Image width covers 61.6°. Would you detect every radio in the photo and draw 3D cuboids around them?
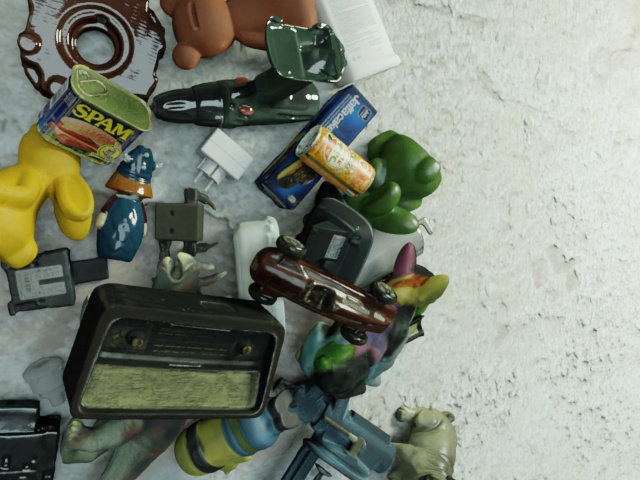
[{"bbox_3d":[-0.159,0.130,0.620,0.229,0.073,0.131,12,100,-36],"label":"radio"}]

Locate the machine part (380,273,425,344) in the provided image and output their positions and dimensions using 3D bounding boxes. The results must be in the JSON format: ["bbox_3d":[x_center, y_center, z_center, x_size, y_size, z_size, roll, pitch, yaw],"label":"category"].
[{"bbox_3d":[0.123,0.115,0.887,0.084,0.039,0.138,-27,106,-10],"label":"machine part"}]

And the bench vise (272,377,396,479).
[{"bbox_3d":[-0.009,0.323,0.808,0.223,0.129,0.240,39,76,-18],"label":"bench vise"}]

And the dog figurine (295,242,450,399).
[{"bbox_3d":[0.085,0.111,0.777,0.191,0.109,0.219,3,126,-55],"label":"dog figurine"}]

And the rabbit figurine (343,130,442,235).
[{"bbox_3d":[0.099,-0.062,0.814,0.170,0.159,0.121,-40,119,1],"label":"rabbit figurine"}]

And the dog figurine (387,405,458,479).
[{"bbox_3d":[0.192,0.355,0.853,0.172,0.191,0.121,-46,110,-14],"label":"dog figurine"}]

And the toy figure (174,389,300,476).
[{"bbox_3d":[-0.119,0.263,0.740,0.180,0.082,0.089,-30,142,22],"label":"toy figure"}]

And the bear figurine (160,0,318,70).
[{"bbox_3d":[-0.103,-0.285,0.725,0.196,0.132,0.120,-17,87,-1],"label":"bear figurine"}]

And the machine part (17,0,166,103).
[{"bbox_3d":[-0.282,-0.244,0.675,0.179,0.056,0.179,-2,95,-24],"label":"machine part"}]

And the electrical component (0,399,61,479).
[{"bbox_3d":[-0.391,0.268,0.674,0.115,0.058,0.134,4,93,-25],"label":"electrical component"}]

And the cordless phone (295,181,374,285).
[{"bbox_3d":[-0.001,-0.002,0.766,0.089,0.184,0.146,15,114,-18],"label":"cordless phone"}]

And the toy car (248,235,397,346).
[{"bbox_3d":[0.007,0.069,0.671,0.202,0.053,0.089,28,107,-16],"label":"toy car"}]

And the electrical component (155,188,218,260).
[{"bbox_3d":[-0.185,-0.022,0.744,0.078,0.045,0.102,-3,94,6],"label":"electrical component"}]

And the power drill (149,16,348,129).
[{"bbox_3d":[-0.080,-0.195,0.684,0.232,0.207,0.086,-7,79,-33],"label":"power drill"}]

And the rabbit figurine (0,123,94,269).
[{"bbox_3d":[-0.344,-0.064,0.633,0.162,0.122,0.173,32,59,-9],"label":"rabbit figurine"}]

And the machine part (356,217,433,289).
[{"bbox_3d":[0.075,0.027,0.836,0.243,0.079,0.079,-29,105,-17],"label":"machine part"}]

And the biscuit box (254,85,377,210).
[{"bbox_3d":[-0.005,-0.138,0.797,0.062,0.059,0.202,44,78,-20],"label":"biscuit box"}]

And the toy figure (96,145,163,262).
[{"bbox_3d":[-0.254,-0.049,0.703,0.058,0.064,0.154,10,85,15],"label":"toy figure"}]

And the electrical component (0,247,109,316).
[{"bbox_3d":[-0.333,0.049,0.684,0.119,0.048,0.074,-5,97,-21],"label":"electrical component"}]

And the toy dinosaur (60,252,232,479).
[{"bbox_3d":[-0.228,0.199,0.710,0.192,0.131,0.404,8,98,-23],"label":"toy dinosaur"}]
